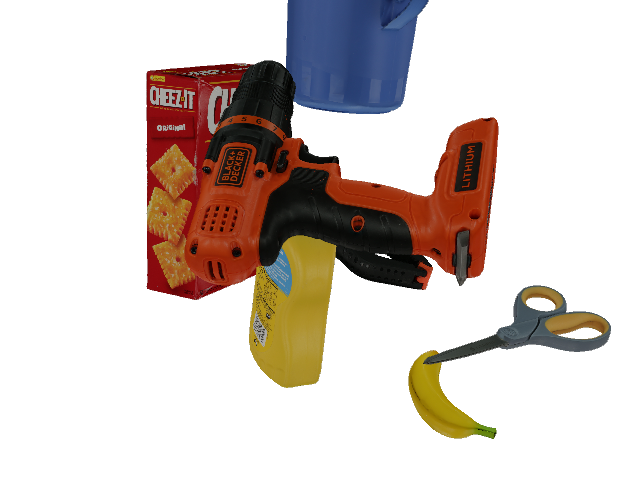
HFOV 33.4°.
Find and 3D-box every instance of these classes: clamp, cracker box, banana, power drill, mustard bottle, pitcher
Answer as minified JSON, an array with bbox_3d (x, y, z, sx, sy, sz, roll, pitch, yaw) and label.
[{"bbox_3d":[0.031,0.003,1.262,0.210,0.036,0.164,32,39,23],"label":"clamp"},{"bbox_3d":[-0.098,-0.064,1.067,0.072,0.214,0.163,11,16,28],"label":"cracker box"},{"bbox_3d":[0.140,0.185,1.271,0.069,0.037,0.198,10,21,-19],"label":"banana"},{"bbox_3d":[0.018,-0.045,0.687,0.188,0.184,0.057,3,-38,11],"label":"power drill"},{"bbox_3d":[-0.022,0.022,0.897,0.058,0.192,0.096,-5,33,-19],"label":"mustard bottle"},{"bbox_3d":[0.038,-0.235,0.924,0.145,0.243,0.149,7,15,7],"label":"pitcher"}]

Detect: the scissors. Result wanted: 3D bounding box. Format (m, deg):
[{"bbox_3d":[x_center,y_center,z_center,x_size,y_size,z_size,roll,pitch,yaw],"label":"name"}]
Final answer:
[{"bbox_3d":[0.160,0.073,0.931,0.201,0.016,0.096,-1,32,-23],"label":"scissors"}]
